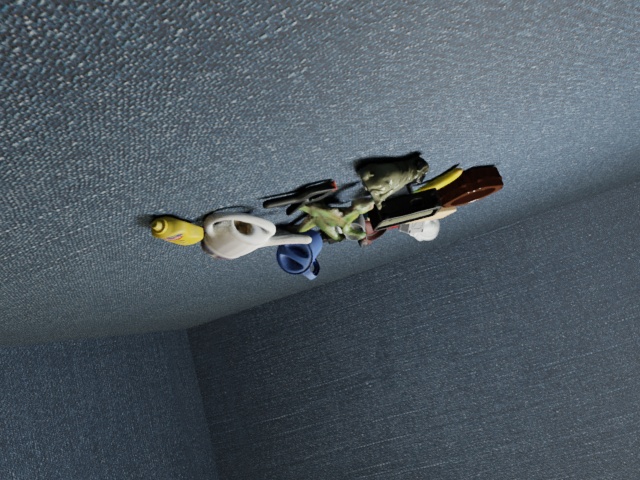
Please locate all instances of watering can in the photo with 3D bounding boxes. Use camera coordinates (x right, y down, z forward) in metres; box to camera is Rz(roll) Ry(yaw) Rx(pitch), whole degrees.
[{"bbox_3d":[-0.212,-0.005,1.573,0.345,0.106,0.221,19,146,-39],"label":"watering can"}]

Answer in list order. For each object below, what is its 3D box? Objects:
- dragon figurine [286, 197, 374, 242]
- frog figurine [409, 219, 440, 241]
[{"bbox_3d":[0.005,-0.084,1.677,0.409,0.124,0.239,-7,156,29],"label":"dragon figurine"},{"bbox_3d":[0.465,-0.062,2.359,0.159,0.125,0.134,2,127,-32],"label":"frog figurine"}]
